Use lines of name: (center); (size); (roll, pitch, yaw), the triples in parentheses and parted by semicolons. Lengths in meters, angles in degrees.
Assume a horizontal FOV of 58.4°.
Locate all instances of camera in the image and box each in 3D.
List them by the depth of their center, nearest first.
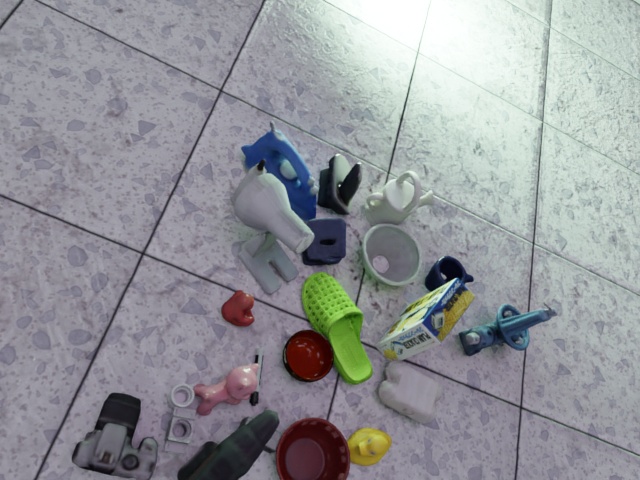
camera: (-0.356, 0.353, 1.035); (0.143, 0.100, 0.137); (20, 61, -15)

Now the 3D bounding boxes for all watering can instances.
watering can: (0.206, -0.106, 1.448); (0.173, 0.193, 0.101); (-22, 77, -31)

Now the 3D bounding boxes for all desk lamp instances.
desk lamp: (-0.102, -0.015, 1.254); (0.118, 0.213, 0.203); (-35, 84, -32)

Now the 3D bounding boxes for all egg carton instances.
egg carton: (0.206, 0.350, 1.313); (0.150, 0.069, 0.107); (29, 58, -10)

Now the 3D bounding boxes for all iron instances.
iron: (-0.069, -0.161, 1.378); (0.119, 0.141, 0.258); (-36, 85, -33)

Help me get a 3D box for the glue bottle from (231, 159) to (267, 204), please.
glue bottle: (-0.153, -0.139, 1.311); (0.037, 0.173, 0.078); (38, 57, -4)

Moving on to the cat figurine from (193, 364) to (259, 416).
cat figurine: (-0.178, 0.293, 1.134); (0.128, 0.117, 0.067); (-15, 74, -29)

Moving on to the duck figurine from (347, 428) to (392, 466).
duck figurine: (0.114, 0.438, 1.220); (0.105, 0.086, 0.077); (-7, 70, -27)

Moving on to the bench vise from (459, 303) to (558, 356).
bench vise: (0.462, 0.226, 1.397); (0.208, 0.219, 0.121); (-29, 81, -32)

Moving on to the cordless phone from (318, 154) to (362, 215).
cordless phone: (0.070, -0.159, 1.415); (0.094, 0.184, 0.147); (10, 64, -20)

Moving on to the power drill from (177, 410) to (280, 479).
power drill: (-0.182, 0.405, 1.027); (0.075, 0.208, 0.230); (46, 57, 1)

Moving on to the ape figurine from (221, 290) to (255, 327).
ape figurine: (-0.167, 0.142, 1.224); (0.076, 0.092, 0.078); (6, 65, -22)

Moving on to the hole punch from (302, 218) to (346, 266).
hole punch: (0.013, 0.005, 1.370); (0.109, 0.091, 0.101); (-3, 68, -25)

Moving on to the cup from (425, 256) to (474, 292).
cup: (0.323, 0.100, 1.466); (0.118, 0.094, 0.091); (13, 62, -19)

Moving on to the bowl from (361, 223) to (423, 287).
bowl: (0.167, 0.047, 1.431); (0.168, 0.074, 0.167); (10, 63, -20)
